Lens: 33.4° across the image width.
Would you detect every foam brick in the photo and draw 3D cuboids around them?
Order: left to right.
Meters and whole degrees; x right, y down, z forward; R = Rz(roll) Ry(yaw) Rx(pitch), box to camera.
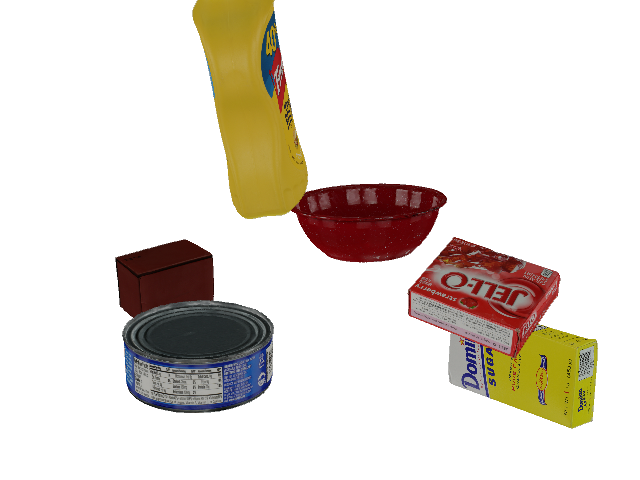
[{"bbox_3d":[-0.145,0.037,1.001,0.078,0.051,0.053,-16,26,-30],"label":"foam brick"}]

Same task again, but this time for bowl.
[{"bbox_3d":[0.049,-0.016,1.084,0.162,0.055,0.162,-3,14,1],"label":"bowl"}]

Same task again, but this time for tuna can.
[{"bbox_3d":[-0.069,0.065,0.611,0.086,0.034,0.086,0,18,0],"label":"tuna can"}]

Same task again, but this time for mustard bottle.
[{"bbox_3d":[-0.052,-0.119,0.759,0.058,0.191,0.096,-6,29,9],"label":"mustard bottle"}]

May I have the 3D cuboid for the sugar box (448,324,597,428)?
[{"bbox_3d":[0.220,0.136,1.184,0.048,0.093,0.177,-9,16,-43],"label":"sugar box"}]

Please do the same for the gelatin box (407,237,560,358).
[{"bbox_3d":[0.119,0.039,0.781,0.089,0.030,0.073,20,44,26],"label":"gelatin box"}]
